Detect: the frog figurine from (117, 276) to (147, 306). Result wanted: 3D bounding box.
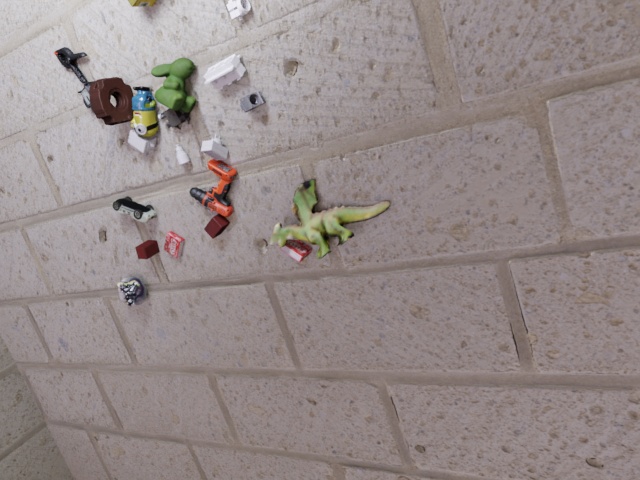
[{"bbox_3d":[-0.824,0.229,2.266,0.137,0.124,0.158,41,162,-3],"label":"frog figurine"}]

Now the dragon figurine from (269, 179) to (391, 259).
[{"bbox_3d":[0.005,-0.083,1.647,0.406,0.123,0.244,-38,84,19],"label":"dragon figurine"}]
